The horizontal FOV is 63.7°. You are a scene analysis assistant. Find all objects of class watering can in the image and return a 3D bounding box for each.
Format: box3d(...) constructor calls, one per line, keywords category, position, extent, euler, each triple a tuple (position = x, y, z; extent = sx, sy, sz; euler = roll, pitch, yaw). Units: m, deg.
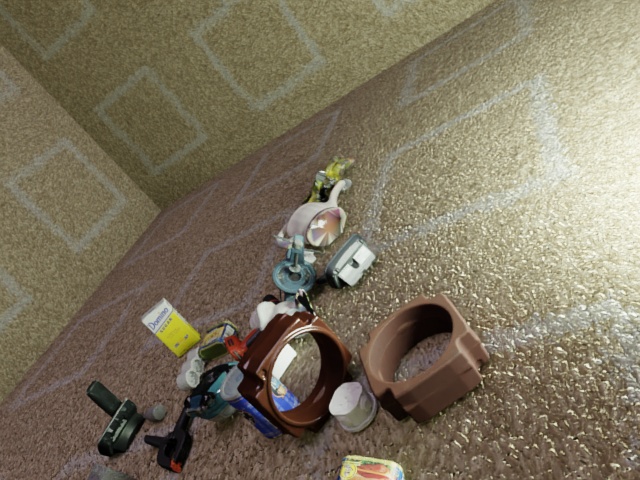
box3d(category="watering can", position=(0.005, -0.084, 1.676), extent=(0.352, 0.102, 0.225), euler=(-42, 28, -19))

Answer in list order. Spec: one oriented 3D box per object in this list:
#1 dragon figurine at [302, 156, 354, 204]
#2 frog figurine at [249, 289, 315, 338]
box3d(category="dragon figurine", position=(-0.003, -0.173, 1.917), extent=(0.122, 0.415, 0.241), euler=(43, -16, -6))
box3d(category="frog figurine", position=(-0.097, 0.200, 1.284), extent=(0.159, 0.121, 0.140), euler=(-31, 19, 9))
